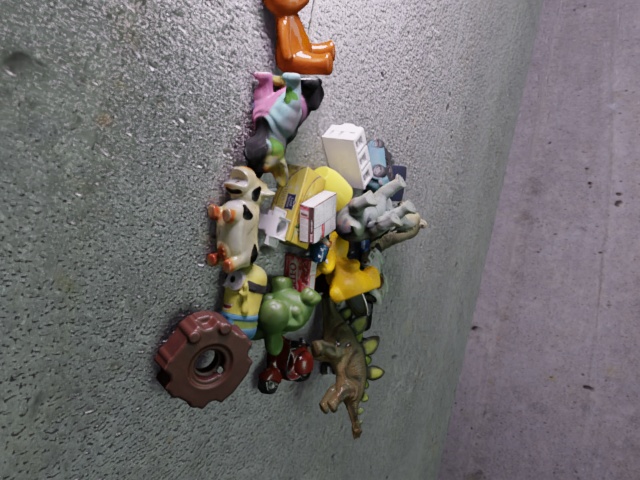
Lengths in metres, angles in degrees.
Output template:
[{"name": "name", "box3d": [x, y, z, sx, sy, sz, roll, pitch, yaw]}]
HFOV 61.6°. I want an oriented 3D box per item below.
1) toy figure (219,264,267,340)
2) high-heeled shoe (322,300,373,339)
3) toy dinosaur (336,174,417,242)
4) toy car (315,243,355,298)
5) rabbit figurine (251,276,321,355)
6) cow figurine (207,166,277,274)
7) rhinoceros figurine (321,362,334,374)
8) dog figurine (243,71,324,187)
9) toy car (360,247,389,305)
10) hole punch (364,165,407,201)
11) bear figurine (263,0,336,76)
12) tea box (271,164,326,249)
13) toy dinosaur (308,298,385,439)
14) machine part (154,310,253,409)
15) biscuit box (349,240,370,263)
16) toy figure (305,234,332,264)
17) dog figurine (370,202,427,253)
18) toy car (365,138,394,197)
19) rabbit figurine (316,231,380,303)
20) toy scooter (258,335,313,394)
[{"name": "toy figure", "box3d": [-0.158, 0.135, 1.079, 0.089, 0.082, 0.180, -3, 101, -61]}, {"name": "high-heeled shoe", "box3d": [0.083, 0.228, 1.577, 0.249, 0.145, 0.086, -86, 180, -59]}, {"name": "toy dinosaur", "box3d": [0.109, -0.049, 1.287, 0.405, 0.192, 0.131, -17, 74, -53]}, {"name": "toy car", "box3d": [0.023, 0.059, 1.392, 0.089, 0.053, 0.202, 50, 57, -36]}, {"name": "rabbit figurine", "box3d": [-0.097, 0.160, 1.163, 0.159, 0.121, 0.170, -59, 167, 9]}, {"name": "cow figurine", "box3d": [-0.148, -0.043, 1.029, 0.127, 0.086, 0.194, -11, 107, -52]}, {"name": "rhinoceros figurine", "box3d": [0.069, 0.342, 1.567, 0.190, 0.073, 0.112, 9, 82, -59]}, {"name": "dog figurine", "box3d": [-0.077, -0.219, 1.070, 0.191, 0.109, 0.219, -17, 119, -60]}, {"name": "toy car", "box3d": [0.153, 0.103, 1.502, 0.073, 0.056, 0.201, -59, 148, -34]}, {"name": "hole punch", "box3d": [0.189, -0.169, 1.567, 0.116, 0.092, 0.142, -9, 112, -55]}, {"name": "bear figurine", "box3d": [-0.041, -0.426, 1.038, 0.120, 0.132, 0.195, -80, 169, -56]}, {"name": "tea box", "box3d": [-0.054, -0.073, 1.196, 0.098, 0.068, 0.169, 24, 79, -60]}, {"name": "toy dinosaur", "box3d": [0.056, 0.284, 1.411, 0.198, 0.105, 0.471, -13, 88, -31]}, {"name": "machine part", "box3d": [-0.208, 0.221, 0.983, 0.179, 0.056, 0.179, -13, 115, -31]}, {"name": "biscuit box", "box3d": [0.101, 0.026, 1.507, 0.059, 0.063, 0.202, -29, 125, -55]}, {"name": "toy figure", "box3d": [-0.005, -0.003, 1.259, 0.155, 0.064, 0.057, -96, -175, -55]}, {"name": "dog figurine", "box3d": [0.210, -0.008, 1.584, 0.121, 0.173, 0.190, 63, 40, -34]}, {"name": "toy car", "box3d": [0.142, -0.190, 1.455, 0.109, 0.103, 0.161, 38, 43, -59]}, {"name": "rabbit figurine", "box3d": [0.042, 0.065, 1.317, 0.162, 0.122, 0.173, -9, 81, -36]}, {"name": "toy scooter", "box3d": [-0.077, 0.280, 1.281, 0.184, 0.075, 0.135, -7, 105, -54]}]
